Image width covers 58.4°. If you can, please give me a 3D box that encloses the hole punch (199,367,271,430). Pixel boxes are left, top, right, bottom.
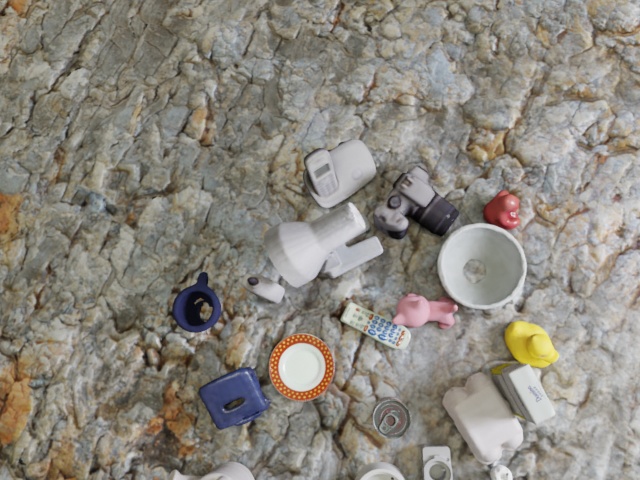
[{"bbox_3d":[-0.161,0.302,1.090,0.108,0.091,0.101,-25,77,-1],"label":"hole punch"}]

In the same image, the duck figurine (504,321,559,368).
[{"bbox_3d":[0.400,0.195,1.074,0.104,0.086,0.077,40,84,11],"label":"duck figurine"}]

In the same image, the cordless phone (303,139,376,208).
[{"bbox_3d":[0.034,-0.147,1.121,0.147,0.185,0.094,-36,78,-4],"label":"cordless phone"}]

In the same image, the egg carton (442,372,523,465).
[{"bbox_3d":[0.303,0.329,1.062,0.107,0.069,0.150,-31,78,-3],"label":"egg carton"}]

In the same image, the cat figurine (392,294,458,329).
[{"bbox_3d":[0.198,0.134,1.085,0.127,0.118,0.067,-3,78,4],"label":"cat figurine"}]

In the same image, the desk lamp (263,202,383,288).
[{"bbox_3d":[0.010,0.004,1.077,0.203,0.213,0.118,-27,77,-2],"label":"desk lamp"}]

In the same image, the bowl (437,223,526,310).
[{"bbox_3d":[0.309,0.055,1.116,0.167,0.075,0.167,-1,78,4],"label":"bowl"}]

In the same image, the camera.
[{"bbox_3d":[0.196,-0.059,1.134,0.136,0.101,0.143,37,83,11],"label":"camera"}]

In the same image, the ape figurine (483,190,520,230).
[{"bbox_3d":[0.365,-0.063,1.127,0.076,0.092,0.078,2,78,5],"label":"ape figurine"}]

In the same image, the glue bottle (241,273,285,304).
[{"bbox_3d":[-0.116,0.087,1.089,0.078,0.173,0.037,20,80,8],"label":"glue bottle"}]

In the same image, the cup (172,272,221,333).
[{"bbox_3d":[-0.231,0.126,1.130,0.091,0.095,0.118,7,79,6],"label":"cup"}]

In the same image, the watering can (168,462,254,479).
[{"bbox_3d":[-0.187,0.459,1.006,0.172,0.194,0.101,1,78,5],"label":"watering can"}]
